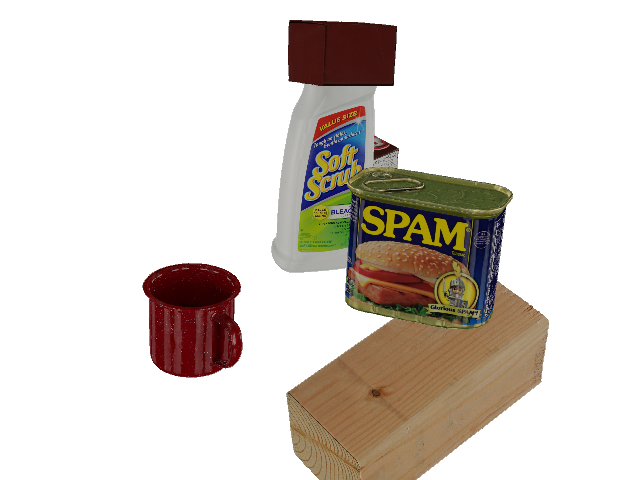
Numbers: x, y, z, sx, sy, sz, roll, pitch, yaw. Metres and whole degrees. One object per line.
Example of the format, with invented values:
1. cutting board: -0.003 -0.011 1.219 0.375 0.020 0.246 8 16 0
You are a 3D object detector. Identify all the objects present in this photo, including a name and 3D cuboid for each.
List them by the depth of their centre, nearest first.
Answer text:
1. can of meat: 0.066 0.005 0.686 0.102 0.084 0.057 11 22 19
2. wood block: 0.082 0.121 0.880 0.205 0.090 0.091 -32 51 -24
3. foam brick: 0.018 -0.156 0.893 0.078 0.051 0.053 -6 16 -36
4. mug: -0.116 0.083 1.026 0.117 0.081 0.093 25 33 37
5. bleach bottle: 0.003 -0.093 1.078 0.102 0.251 0.068 -5 28 -13
6. pudding box: 0.039 -0.115 1.489 0.113 0.039 0.090 -26 41 -32
